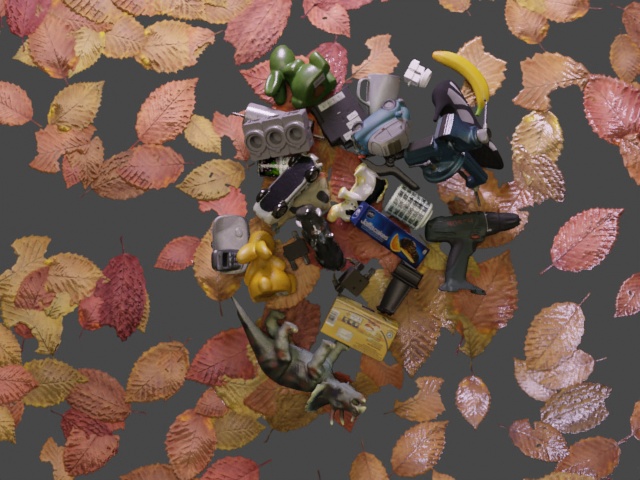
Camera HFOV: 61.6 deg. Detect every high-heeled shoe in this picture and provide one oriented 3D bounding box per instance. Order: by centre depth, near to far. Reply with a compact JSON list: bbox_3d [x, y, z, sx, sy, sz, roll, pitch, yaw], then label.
[{"bbox_3d":[0.374,-0.288,1.340,0.248,0.086,0.145,36,59,-13],"label":"high-heeled shoe"}]

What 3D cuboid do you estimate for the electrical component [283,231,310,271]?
[{"bbox_3d":[-0.063,0.026,1.361,0.063,0.021,0.094,-23,88,3],"label":"electrical component"}]

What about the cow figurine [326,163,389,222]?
[{"bbox_3d":[0.091,-0.099,1.329,0.098,0.068,0.167,34,104,-4],"label":"cow figurine"}]

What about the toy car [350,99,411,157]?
[{"bbox_3d":[0.159,-0.254,1.283,0.162,0.109,0.103,-32,54,-5],"label":"toy car"}]

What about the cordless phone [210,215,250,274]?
[{"bbox_3d":[-0.231,0.010,1.290,0.089,0.184,0.146,-2,89,7],"label":"cordless phone"}]

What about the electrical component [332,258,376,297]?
[{"bbox_3d":[0.079,0.093,1.343,0.078,0.045,0.102,35,94,-25],"label":"electrical component"}]

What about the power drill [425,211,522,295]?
[{"bbox_3d":[0.372,0.031,1.310,0.232,0.086,0.207,3,92,4],"label":"power drill"}]

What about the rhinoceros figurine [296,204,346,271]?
[{"bbox_3d":[-0.003,-0.004,1.293,0.073,0.112,0.190,-26,119,4],"label":"rhinoceros figurine"}]

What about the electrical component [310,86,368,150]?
[{"bbox_3d":[0.055,-0.298,1.347,0.115,0.058,0.134,-30,87,4],"label":"electrical component"}]

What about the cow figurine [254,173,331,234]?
[{"bbox_3d":[-0.069,-0.089,1.337,0.195,0.085,0.127,-10,81,2],"label":"cow figurine"}]

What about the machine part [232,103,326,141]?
[{"bbox_3d":[-0.104,-0.285,1.344,0.243,0.079,0.079,17,89,3],"label":"machine part"}]

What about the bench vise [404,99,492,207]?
[{"bbox_3d":[0.328,-0.192,1.263,0.224,0.240,0.129,-23,45,38],"label":"bench vise"}]

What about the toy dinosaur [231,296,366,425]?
[{"bbox_3d":[-0.067,0.299,1.312,0.405,0.131,0.192,24,89,9],"label":"toy dinosaur"}]

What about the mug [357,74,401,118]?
[{"bbox_3d":[0.143,-0.352,1.327,0.109,0.081,0.107,0,101,-26],"label":"mug"}]

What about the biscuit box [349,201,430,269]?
[{"bbox_3d":[0.167,-0.012,1.297,0.202,0.059,0.063,34,95,-17],"label":"biscuit box"}]

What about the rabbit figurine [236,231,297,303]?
[{"bbox_3d":[-0.144,0.055,1.314,0.122,0.162,0.173,-13,70,14],"label":"rabbit figurine"}]

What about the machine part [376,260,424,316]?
[{"bbox_3d":[0.195,0.126,1.337,0.084,0.039,0.139,35,89,-2],"label":"machine part"}]

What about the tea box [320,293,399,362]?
[{"bbox_3d":[0.098,0.213,1.319,0.170,0.068,0.098,28,99,2],"label":"tea box"}]

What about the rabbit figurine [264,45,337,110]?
[{"bbox_3d":[-0.066,-0.408,1.346,0.170,0.121,0.159,44,98,21],"label":"rabbit figurine"}]

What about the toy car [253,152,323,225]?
[{"bbox_3d":[-0.076,-0.126,1.277,0.074,0.056,0.202,39,82,20],"label":"toy car"}]
